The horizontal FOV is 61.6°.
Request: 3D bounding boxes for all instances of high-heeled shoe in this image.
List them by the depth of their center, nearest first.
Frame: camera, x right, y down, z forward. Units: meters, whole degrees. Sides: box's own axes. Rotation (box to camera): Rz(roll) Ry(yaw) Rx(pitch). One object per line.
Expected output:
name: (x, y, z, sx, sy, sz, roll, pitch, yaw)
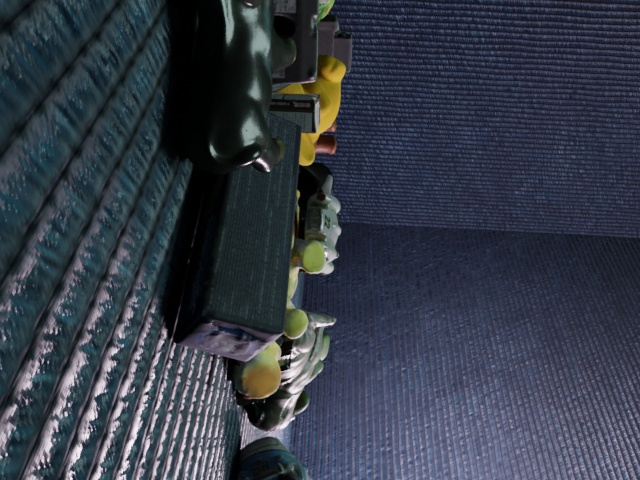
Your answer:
high-heeled shoe: (-0.031, -0.017, 0.852, 0.145, 0.086, 0.248, 48, 52, -64)

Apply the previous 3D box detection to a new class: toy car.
toy car: (-0.001, -0.002, 0.665, 0.201, 0.056, 0.073, 97, -2, -78)
toy car: (-0.073, 0.330, 0.747, 0.161, 0.109, 0.103, 76, -11, -46)

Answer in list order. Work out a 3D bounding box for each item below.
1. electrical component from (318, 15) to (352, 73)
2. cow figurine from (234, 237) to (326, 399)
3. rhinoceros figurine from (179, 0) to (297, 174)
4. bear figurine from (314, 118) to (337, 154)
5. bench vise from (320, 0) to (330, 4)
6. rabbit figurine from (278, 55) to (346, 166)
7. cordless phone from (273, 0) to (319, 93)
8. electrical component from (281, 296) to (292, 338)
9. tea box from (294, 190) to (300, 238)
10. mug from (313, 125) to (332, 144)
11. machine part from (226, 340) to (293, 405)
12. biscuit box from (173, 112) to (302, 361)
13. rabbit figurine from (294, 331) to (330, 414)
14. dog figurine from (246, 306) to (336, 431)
electrical component: (-0.013, -0.316, 0.901, 0.058, 0.134, 0.114, -88, 178, -56)
cow figurine: (-0.060, 0.068, 0.543, 0.098, 0.068, 0.167, 13, -95, 61)
rhinoceros figurine: (-0.062, -0.137, 0.364, 0.112, 0.073, 0.190, 21, 73, -79)
bear figurine: (-0.025, -0.160, 1.126, 0.120, 0.132, 0.196, 86, 1, -61)
bench vise: (-0.004, -0.316, 0.541, 0.241, 0.129, 0.223, 56, -16, 37)
rabbit figurine: (-0.047, -0.194, 0.775, 0.173, 0.122, 0.162, -32, 135, -73)
cordless phone: (-0.058, -0.236, 0.536, 0.184, 0.089, 0.146, -106, -165, -54)
electrical component: (-0.075, 0.084, 0.643, 0.119, 0.048, 0.075, -22, -121, 58)
tea box: (-0.063, -0.019, 0.674, 0.169, 0.068, 0.098, -71, 165, -85)
mug: (-0.037, -0.215, 0.945, 0.107, 0.110, 0.081, 50, 46, -70)
machine part: (-0.075, 0.158, 0.645, 0.138, 0.084, 0.039, 107, -36, -54)
biscuit box: (-0.060, -0.012, 0.421, 0.059, 0.063, 0.203, -44, -146, 47)
rabbit figurine: (-0.054, 0.242, 0.930, 0.159, 0.121, 0.170, -121, -132, -80)
dog figurine: (-0.063, 0.183, 0.755, 0.172, 0.121, 0.190, 30, 76, -61)
